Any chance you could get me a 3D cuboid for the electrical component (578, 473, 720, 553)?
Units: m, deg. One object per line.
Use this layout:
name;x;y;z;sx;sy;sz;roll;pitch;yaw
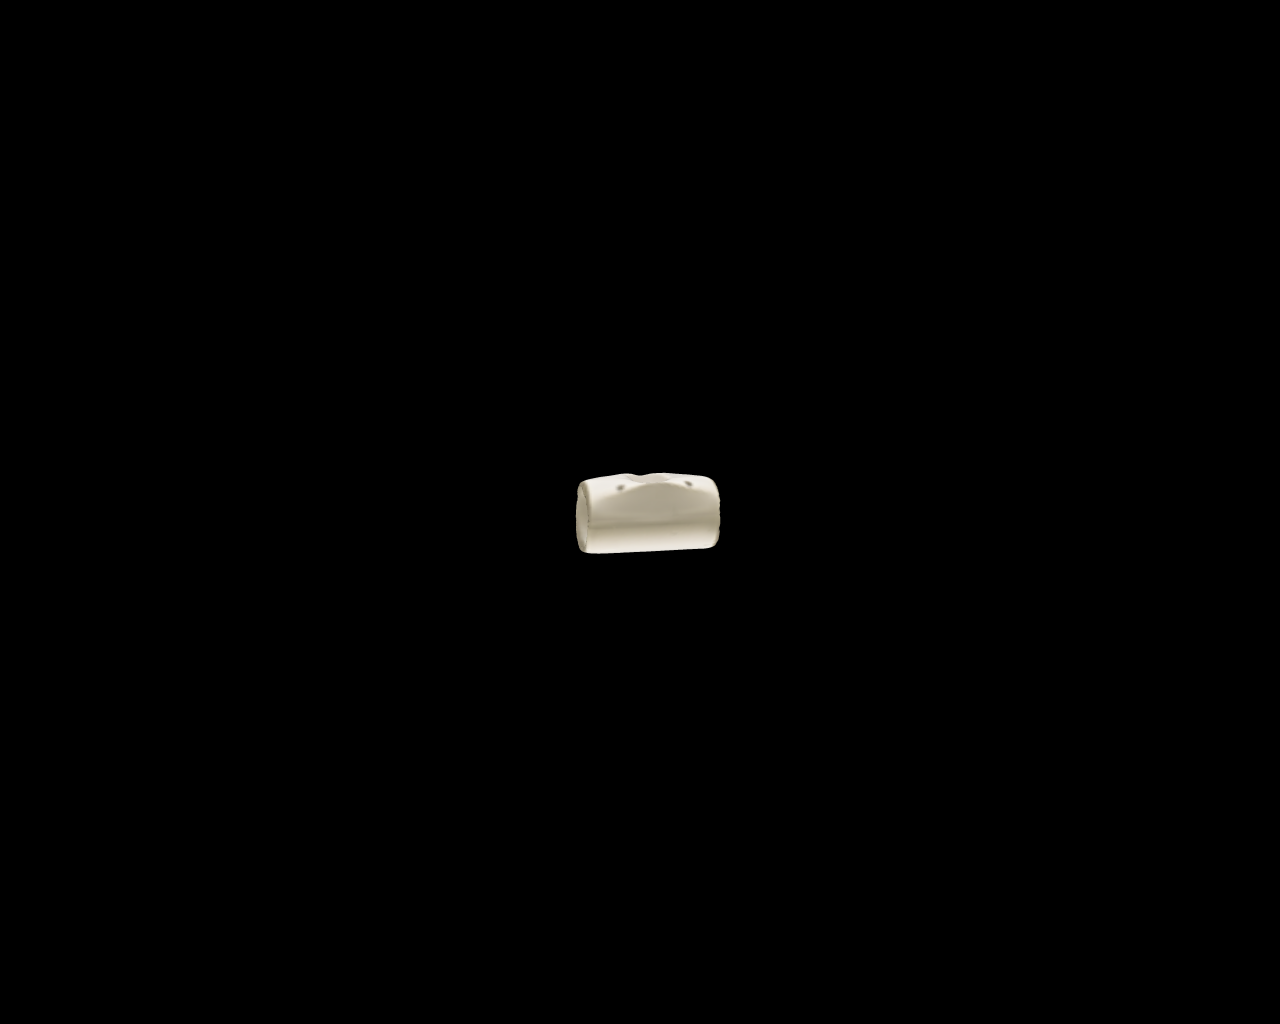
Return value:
electrical component;0.001;-0.003;0.650;0.077;0.043;0.079;-2;12;-11
